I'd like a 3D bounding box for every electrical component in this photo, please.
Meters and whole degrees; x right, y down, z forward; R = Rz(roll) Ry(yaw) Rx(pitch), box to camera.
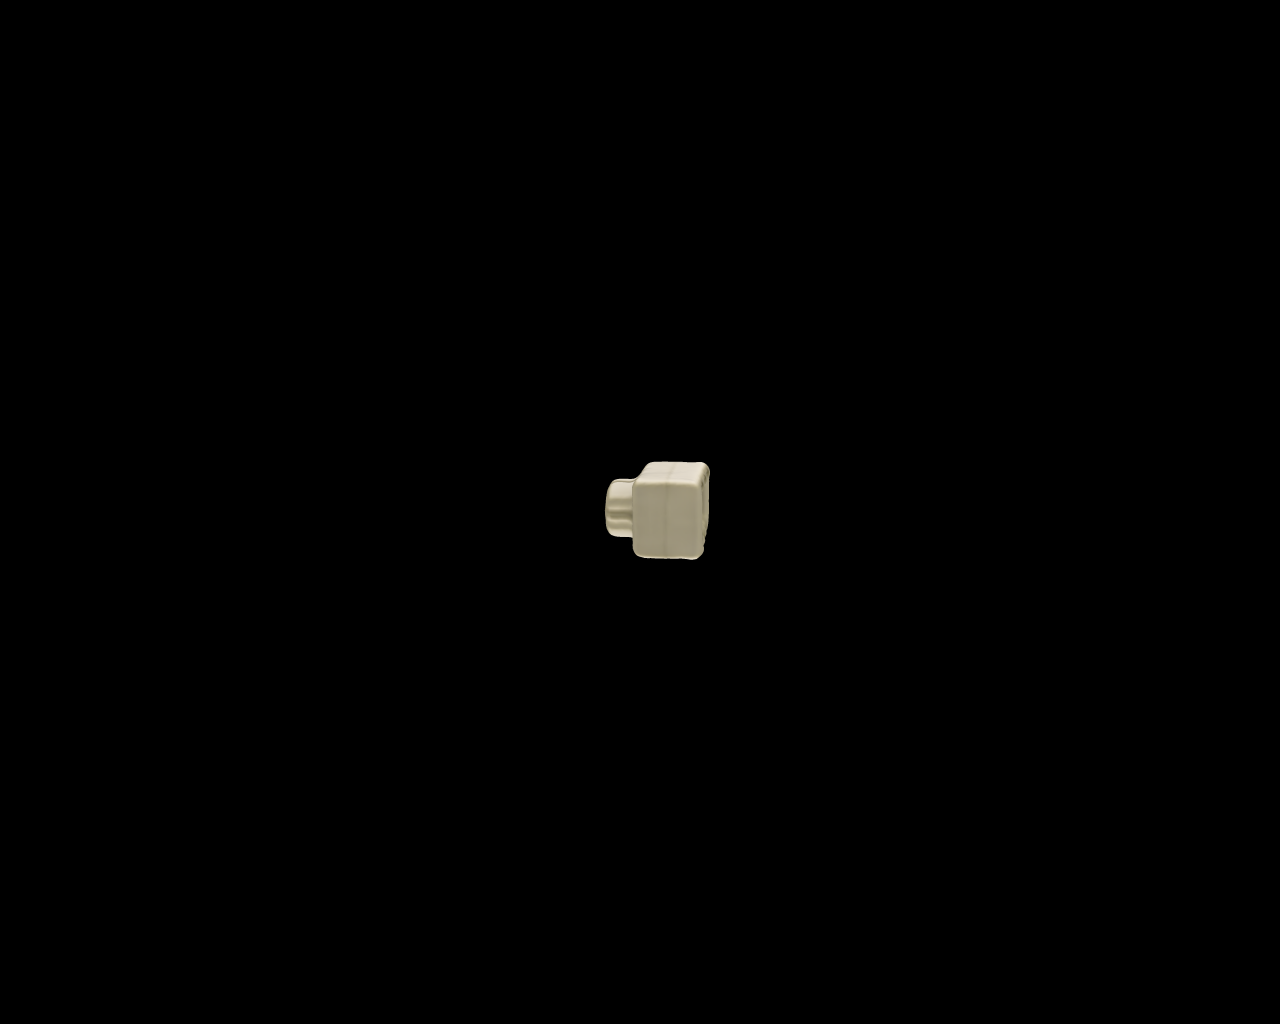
[{"bbox_3d":[0.001,-0.003,0.650,0.077,0.047,0.066,2,14,7],"label":"electrical component"}]
